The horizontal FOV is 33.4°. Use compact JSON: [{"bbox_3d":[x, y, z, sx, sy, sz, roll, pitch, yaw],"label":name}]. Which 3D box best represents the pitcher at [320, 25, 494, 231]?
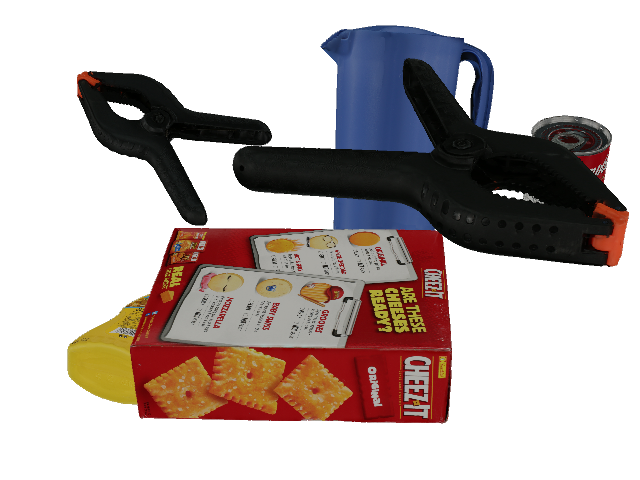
[{"bbox_3d":[0.086,-0.105,1.139,0.149,0.243,0.144,11,13,31],"label":"pitcher"}]

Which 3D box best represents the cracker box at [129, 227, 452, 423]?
[{"bbox_3d":[-0.016,0.059,0.779,0.214,0.072,0.164,1,30,4],"label":"cracker box"}]

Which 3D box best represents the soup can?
[{"bbox_3d":[0.215,-0.050,0.943,0.068,0.102,0.068,0,33,0],"label":"soup can"}]

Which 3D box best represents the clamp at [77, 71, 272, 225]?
[{"bbox_3d":[-0.129,-0.099,0.921,0.120,0.171,0.039,-44,-10,-37],"label":"clamp"}]

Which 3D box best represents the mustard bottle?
[{"bbox_3d":[-0.152,0.089,1.017,0.096,0.058,0.191,9,21,18],"label":"mustard bottle"}]

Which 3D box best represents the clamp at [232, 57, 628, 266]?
[{"bbox_3d":[0.066,-0.036,0.587,0.164,0.036,0.210,-28,44,-30],"label":"clamp"}]
